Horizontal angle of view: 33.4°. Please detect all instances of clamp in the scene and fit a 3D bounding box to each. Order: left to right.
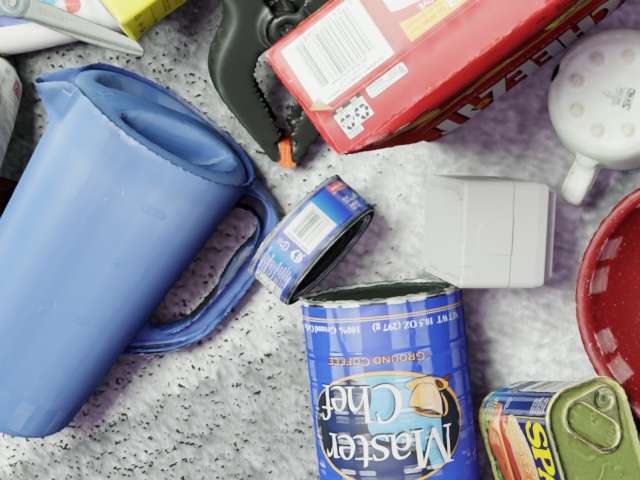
[{"bbox_3d":[-0.013,-0.142,0.658,0.164,0.036,0.210,-9,126,-3],"label":"clamp"}]

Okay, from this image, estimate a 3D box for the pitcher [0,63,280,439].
[{"bbox_3d":[-0.151,0.019,0.719,0.149,0.144,0.243,44,110,25],"label":"pitcher"}]

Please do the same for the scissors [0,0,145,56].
[{"bbox_3d":[-0.206,-0.177,0.706,0.202,0.016,0.096,6,96,13],"label":"scissors"}]

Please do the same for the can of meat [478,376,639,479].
[{"bbox_3d":[0.146,0.134,0.641,0.057,0.084,0.102,-16,89,-23],"label":"can of meat"}]

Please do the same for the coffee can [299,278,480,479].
[{"bbox_3d":[0.045,0.100,0.667,0.103,0.102,0.140,-5,93,18],"label":"coffee can"}]

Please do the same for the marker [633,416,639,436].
[{"bbox_3d":[0.215,0.147,0.659,0.020,0.020,0.121,-21,89,19],"label":"marker"}]

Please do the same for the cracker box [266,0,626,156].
[{"bbox_3d":[0.084,-0.118,0.575,0.164,0.213,0.072,-35,86,18],"label":"cracker box"}]

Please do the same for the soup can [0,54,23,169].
[{"bbox_3d":[-0.247,-0.076,0.730,0.069,0.068,0.102,-9,54,19],"label":"soup can"}]

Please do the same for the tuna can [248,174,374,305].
[{"bbox_3d":[-0.004,0.001,0.683,0.034,0.086,0.086,42,106,9],"label":"tuna can"}]

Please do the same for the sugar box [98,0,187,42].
[{"bbox_3d":[-0.079,-0.216,0.675,0.176,0.048,0.093,-39,85,-3],"label":"sugar box"}]

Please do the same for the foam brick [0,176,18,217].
[{"bbox_3d":[-0.253,-0.009,0.782,0.051,0.053,0.078,16,101,17],"label":"foam brick"}]

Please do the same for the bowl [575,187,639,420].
[{"bbox_3d":[0.233,0.036,0.614,0.162,0.055,0.162,6,101,31],"label":"bowl"}]

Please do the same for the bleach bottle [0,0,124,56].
[{"bbox_3d":[-0.207,-0.184,0.746,0.251,0.068,0.102,-7,93,16],"label":"bleach bottle"}]
